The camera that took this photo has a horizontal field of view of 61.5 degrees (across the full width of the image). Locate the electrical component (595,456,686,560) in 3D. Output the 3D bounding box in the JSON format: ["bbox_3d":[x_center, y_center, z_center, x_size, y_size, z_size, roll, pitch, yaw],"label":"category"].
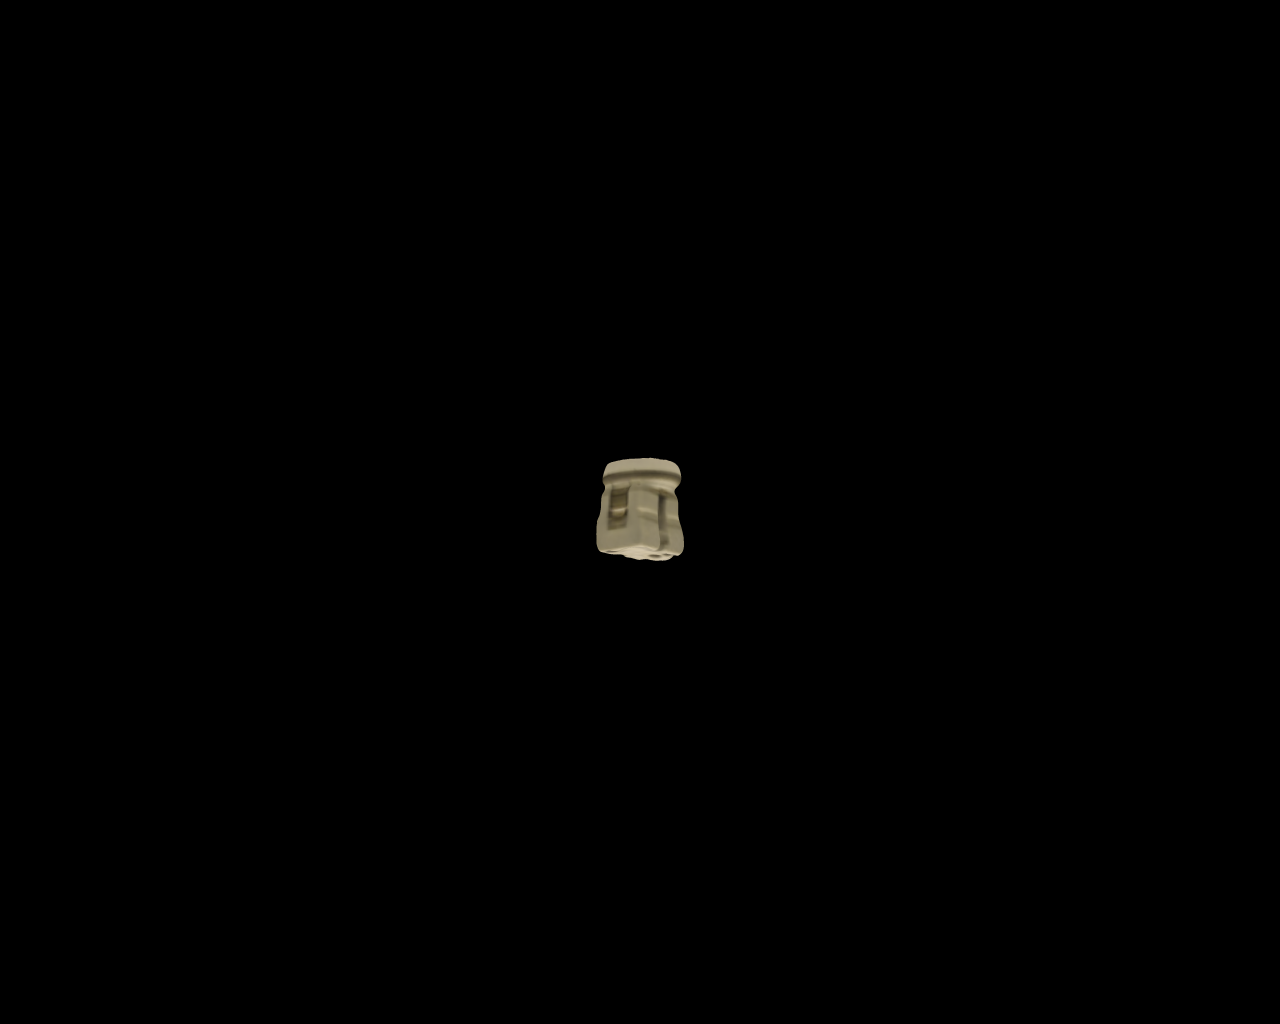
[{"bbox_3d":[0.001,-0.003,0.650,0.048,0.055,0.066,-8,-14,35],"label":"electrical component"}]
